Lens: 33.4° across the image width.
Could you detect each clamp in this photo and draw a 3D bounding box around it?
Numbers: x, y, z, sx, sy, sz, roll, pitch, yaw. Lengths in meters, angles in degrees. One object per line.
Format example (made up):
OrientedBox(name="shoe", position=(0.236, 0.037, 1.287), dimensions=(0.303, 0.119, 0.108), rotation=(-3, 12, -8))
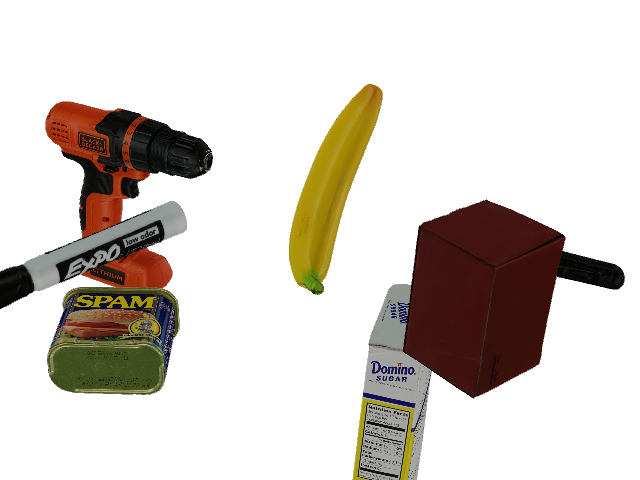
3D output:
OrientedBox(name="clamp", position=(0.218, 0.019, 1.068), dimensions=(0.120, 0.039, 0.171), rotation=(-9, 33, -15))

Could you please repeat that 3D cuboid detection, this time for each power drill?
OrientedBox(name="power drill", position=(-0.190, -0.040, 1.077), dimensions=(0.185, 0.188, 0.057), rotation=(18, 32, 23))

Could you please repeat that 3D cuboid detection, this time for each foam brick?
OrientedBox(name="foam brick", position=(0.079, 0.028, 0.530), dimensions=(0.052, 0.078, 0.051), rotation=(-19, 37, -36))

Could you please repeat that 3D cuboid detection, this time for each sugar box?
OrientedBox(name="sugar box", position=(0.053, 0.129, 0.779), dimensions=(0.048, 0.176, 0.093), rotation=(8, 27, 11))

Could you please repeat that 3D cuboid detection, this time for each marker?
OrientedBox(name="marker", position=(-0.126, 0.008, 0.566), dimensions=(0.120, 0.020, 0.020), rotation=(-25, 13, -31))

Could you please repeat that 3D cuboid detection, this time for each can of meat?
OrientedBox(name="can of meat", position=(-0.175, 0.085, 0.907), dimensions=(0.102, 0.057, 0.084), rotation=(1, 29, -1))

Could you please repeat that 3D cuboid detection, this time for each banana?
OrientedBox(name="banana", position=(0.010, -0.037, 0.888), dimensions=(0.037, 0.197, 0.070), rotation=(29, -26, -30))
